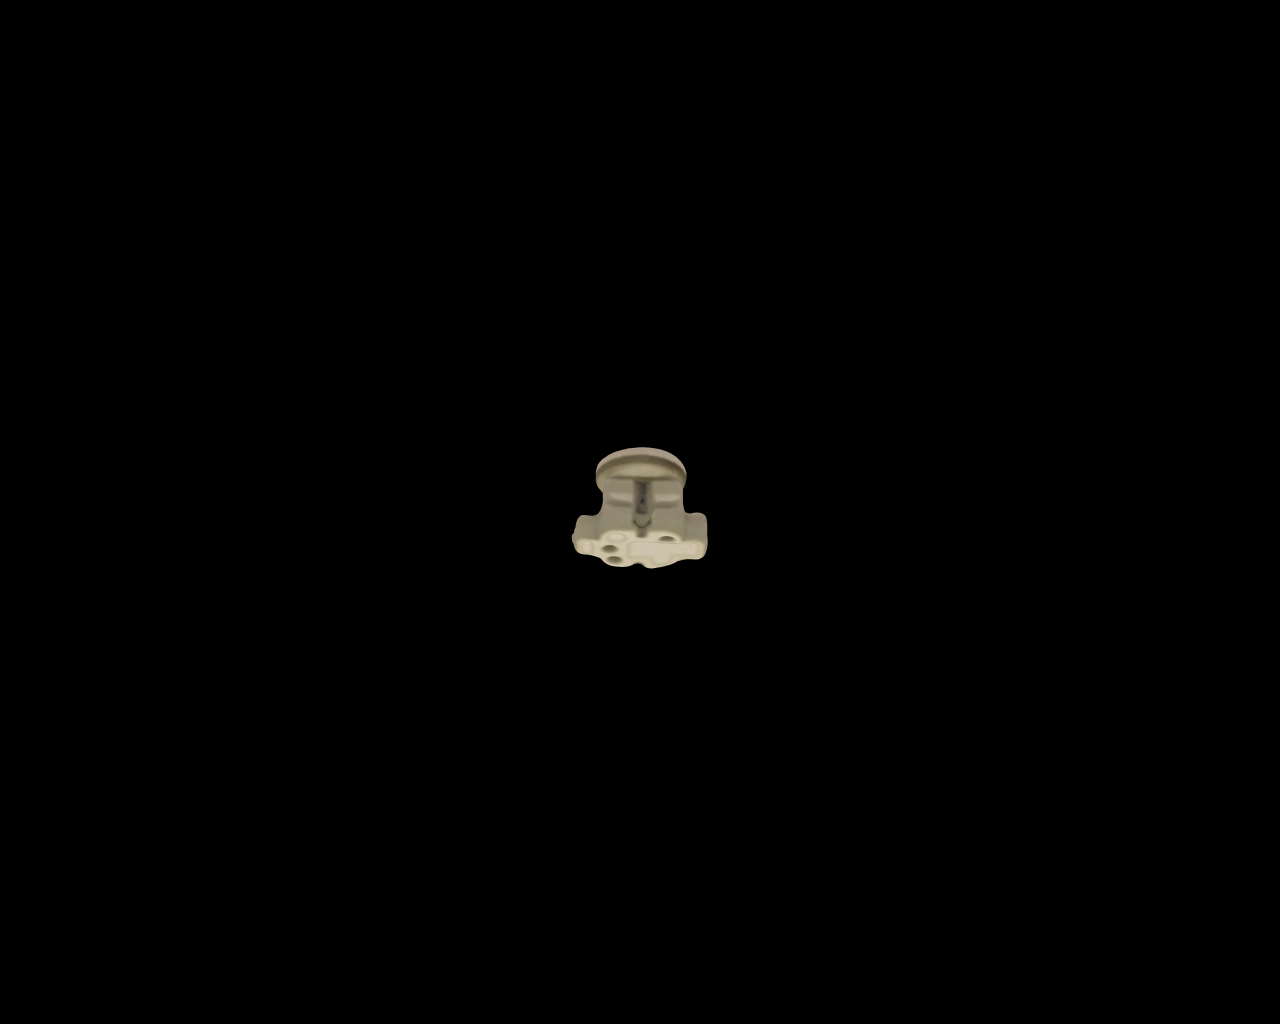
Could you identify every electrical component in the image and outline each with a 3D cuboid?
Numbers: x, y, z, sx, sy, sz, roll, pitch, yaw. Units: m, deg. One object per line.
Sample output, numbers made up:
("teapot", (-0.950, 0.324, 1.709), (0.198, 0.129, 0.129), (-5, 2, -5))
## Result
("electrical component", (0.001, -0.003, 0.650), (0.078, 0.057, 0.058), (1, -28, -2))
